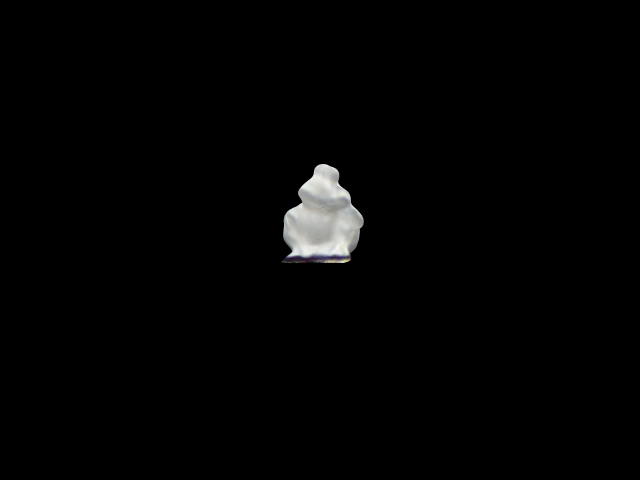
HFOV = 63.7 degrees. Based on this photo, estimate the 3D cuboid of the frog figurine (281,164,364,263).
[{"bbox_3d":[0.003,-0.043,0.850,0.137,0.160,0.123,-1,-1,36],"label":"frog figurine"}]
